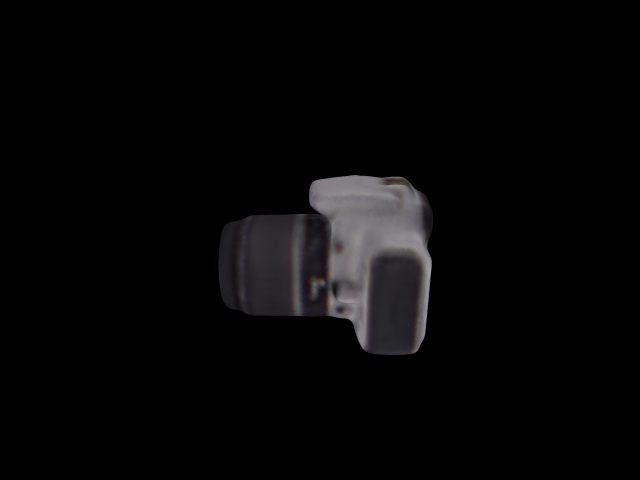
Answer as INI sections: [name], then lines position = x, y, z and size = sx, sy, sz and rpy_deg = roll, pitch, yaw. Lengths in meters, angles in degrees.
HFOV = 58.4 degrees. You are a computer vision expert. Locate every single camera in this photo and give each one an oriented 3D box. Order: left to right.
[camera]
position = 0.004, 0.001, 0.400
size = 0.137, 0.101, 0.143
rpy_deg = 0, 24, 0
